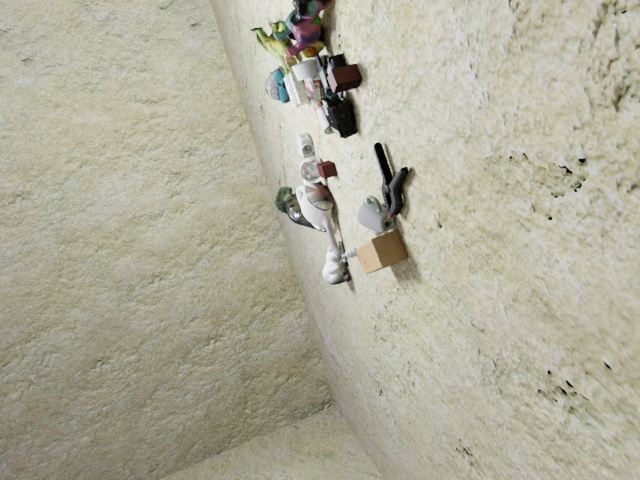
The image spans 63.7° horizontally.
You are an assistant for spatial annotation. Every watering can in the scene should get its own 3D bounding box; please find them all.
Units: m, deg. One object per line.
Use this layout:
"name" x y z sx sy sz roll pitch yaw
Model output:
"watering can" 0.007 -0.109 2.167 0.352 0.105 0.219 54 155 20

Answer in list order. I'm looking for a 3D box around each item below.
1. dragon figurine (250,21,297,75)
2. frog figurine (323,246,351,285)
"dragon figurine" -0.174 -0.745 2.062 0.239 0.122 0.416 68 172 -24
"frog figurine" 0.055 0.112 2.261 0.140 0.122 0.157 -85 -30 -69
